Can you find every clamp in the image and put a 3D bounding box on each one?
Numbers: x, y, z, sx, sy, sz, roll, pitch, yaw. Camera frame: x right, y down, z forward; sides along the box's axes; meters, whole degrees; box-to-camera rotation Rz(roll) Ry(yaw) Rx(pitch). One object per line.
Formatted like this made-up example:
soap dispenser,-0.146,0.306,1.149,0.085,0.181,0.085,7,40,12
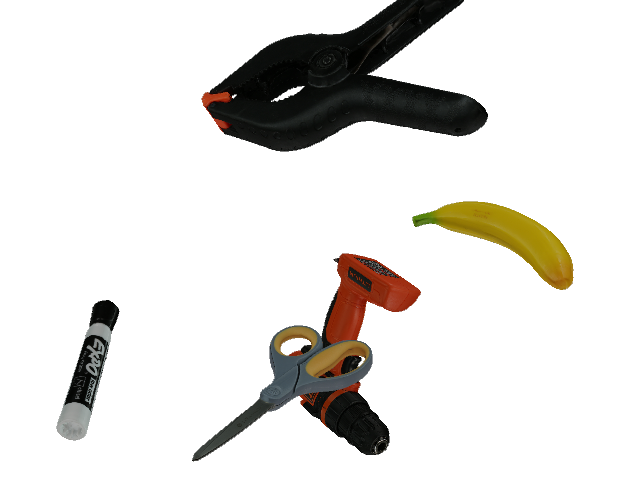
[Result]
clamp,0.016,-0.086,0.611,0.171,0.120,0.039,-21,-46,13

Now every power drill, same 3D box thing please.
power drill,0.041,0.122,1.189,0.057,0.188,0.185,13,16,-41

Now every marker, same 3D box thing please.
marker,-0.153,0.082,0.708,0.020,0.020,0.121,0,37,2

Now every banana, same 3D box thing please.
banana,0.181,-0.001,1.039,0.069,0.037,0.198,-39,38,-23

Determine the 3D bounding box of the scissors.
scissors,-0.045,0.116,0.868,0.201,0.016,0.096,-19,35,-36
